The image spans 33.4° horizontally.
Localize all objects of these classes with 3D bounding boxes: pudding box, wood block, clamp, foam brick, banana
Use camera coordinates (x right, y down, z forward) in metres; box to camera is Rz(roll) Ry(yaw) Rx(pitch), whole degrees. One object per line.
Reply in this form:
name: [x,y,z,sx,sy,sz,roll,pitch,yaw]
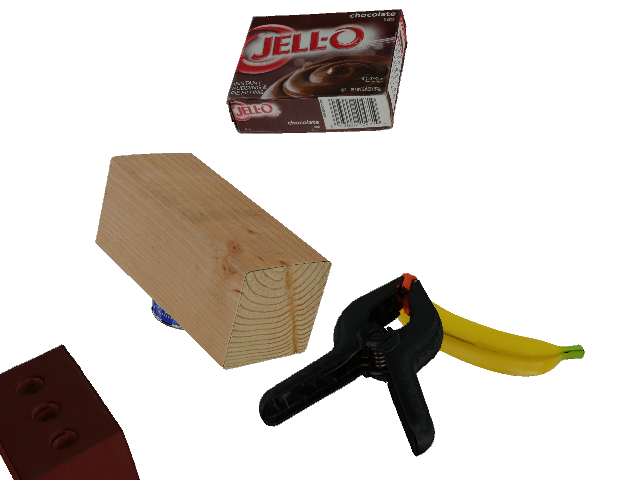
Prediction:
pudding box: [0.000,-0.117,0.739,0.113,0.090,0.039,1,-39,13]
wood block: [-0.097,0.010,0.908,0.090,0.091,0.206,-7,33,-42]
clamp: [0.048,0.085,0.748,0.120,0.039,0.171,18,43,24]
foam brick: [-0.132,0.102,0.537,0.053,0.051,0.078,-26,42,-23]
banana: [0.133,0.085,0.963,0.198,0.037,0.069,19,14,34]

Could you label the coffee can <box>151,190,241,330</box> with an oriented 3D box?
coffee can: [-0.137,0.016,1.196,0.103,0.140,0.103,3,24,-2]
